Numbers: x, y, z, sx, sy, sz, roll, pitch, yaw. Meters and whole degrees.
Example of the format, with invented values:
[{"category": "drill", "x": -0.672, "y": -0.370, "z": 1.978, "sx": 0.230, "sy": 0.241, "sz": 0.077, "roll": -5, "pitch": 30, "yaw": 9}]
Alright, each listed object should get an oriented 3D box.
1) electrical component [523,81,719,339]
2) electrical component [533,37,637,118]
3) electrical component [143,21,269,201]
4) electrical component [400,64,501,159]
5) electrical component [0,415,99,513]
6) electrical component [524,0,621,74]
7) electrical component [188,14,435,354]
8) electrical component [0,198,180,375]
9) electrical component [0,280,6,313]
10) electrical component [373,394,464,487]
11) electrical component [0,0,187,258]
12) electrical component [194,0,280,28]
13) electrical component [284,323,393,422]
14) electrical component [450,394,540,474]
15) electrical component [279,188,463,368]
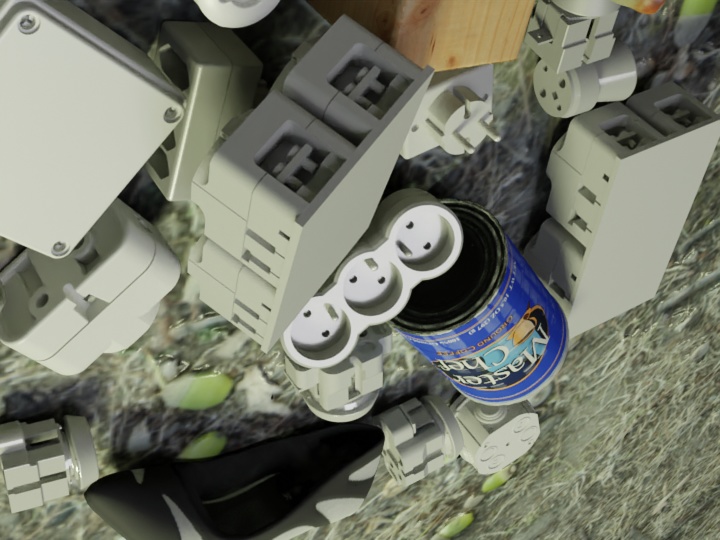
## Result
[{"category": "electrical component", "x": 0.193, "y": -0.044, "z": 0.821, "sx": 0.105, "sy": 0.060, "sz": 0.186, "roll": -22, "pitch": 142, "yaw": -27}, {"category": "electrical component", "x": 0.151, "y": -0.130, "z": 0.725, "sx": 0.055, "sy": 0.045, "sz": 0.045, "roll": -20, "pitch": 138, "yaw": -23}, {"category": "electrical component", "x": -0.071, "y": -0.086, "z": 0.582, "sx": 0.076, "sy": 0.047, "sz": 0.083, "roll": -7, "pitch": 131, "yaw": -35}, {"category": "electrical component", "x": 0.054, "y": -0.096, "z": 0.652, "sx": 0.066, "sy": 0.076, "sz": 0.047, "roll": -26, "pitch": 140, "yaw": -18}, {"category": "electrical component", "x": -0.198, "y": 0.119, "z": 0.681, "sx": 0.055, "sy": 0.048, "sz": 0.066, "roll": -12, "pitch": 135, "yaw": -21}, {"category": "electrical component", "x": 0.138, "y": -0.162, "z": 0.683, "sx": 0.066, "sy": 0.048, "sz": 0.055, "roll": -21, "pitch": 146, "yaw": -23}, {"category": "electrical component", "x": -0.034, "y": -0.040, "z": 0.573, "sx": 0.105, "sy": 0.060, "sz": 0.186, "roll": -52, "pitch": 174, "yaw": -23}, {"category": "electrical component", "x": -0.152, "y": 0.010, "z": 0.603, "sx": 0.095, "sy": 0.053, "sz": 0.059, "roll": -42, "pitch": 142, "yaw": 3}, {"category": "electrical component", "x": -0.221, "y": 0.019, "z": 0.553, "sx": 0.057, "sy": 0.058, "sz": 0.078, "roll": -44, "pitch": 142, "yaw": 9}, {"category": "electrical component", "x": 0.049, "y": 0.138, "z": 0.894, "sx": 0.057, "sy": 0.058, "sz": 0.078, "roll": -24, "pitch": 139, "yaw": -15}, {"category": "electrical component", "x": -0.159, "y": -0.074, "z": 0.513, "sx": 0.108, "sy": 0.056, "sz": 0.109, "roll": -48, "pitch": 141, "yaw": 10}, {"category": "electrical component", "x": -0.066, "y": -0.148, "z": 0.512, "sx": 0.048, "sy": 0.062, "sz": 0.048, "roll": -23, "pitch": 139, "yaw": -21}, {"category": "electrical component", "x": -0.015, "y": 0.072, "z": 0.776, "sx": 0.078, "sy": 0.058, "sz": 0.057, "roll": -22, "pitch": 136, "yaw": -22}, {"category": "electrical component", "x": 0.117, "y": 0.137, "z": 0.953, "sx": 0.080, "sy": 0.051, "sz": 0.080, "roll": -23, "pitch": 139, "yaw": -21}, {"category": "electrical component", "x": 0.000, "y": 0.000, "z": 0.710, "sx": 0.138, "sy": 0.073, "sz": 0.052, "roll": -41, "pitch": 112, "yaw": 1}]
